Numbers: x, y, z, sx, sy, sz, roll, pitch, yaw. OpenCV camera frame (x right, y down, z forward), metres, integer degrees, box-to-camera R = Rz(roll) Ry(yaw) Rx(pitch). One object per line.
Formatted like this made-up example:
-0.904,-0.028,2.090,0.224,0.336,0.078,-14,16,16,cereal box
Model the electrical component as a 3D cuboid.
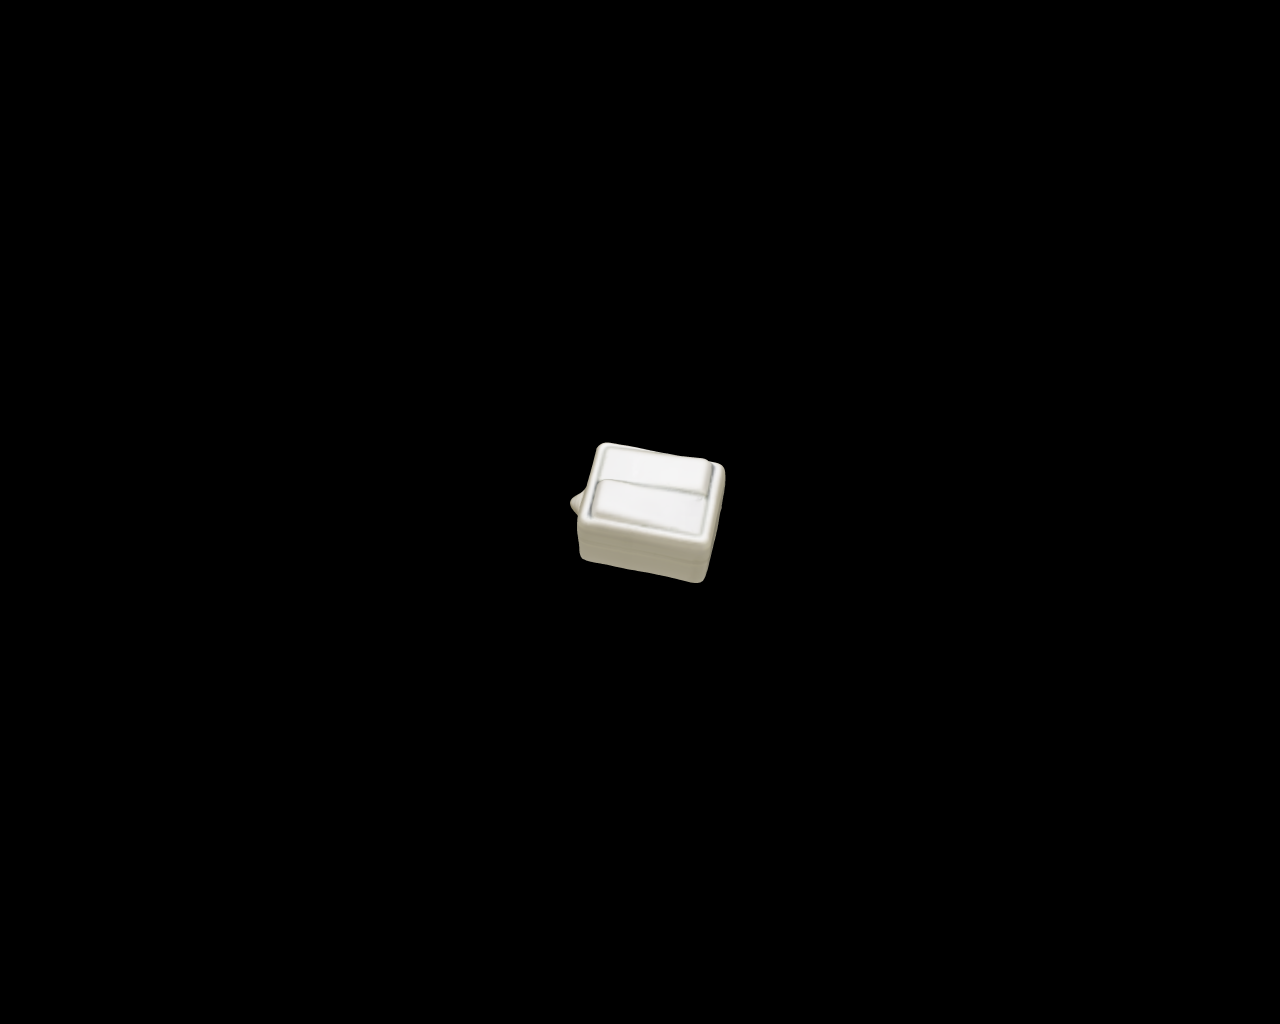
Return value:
0.001,-0.003,0.650,0.096,0.062,0.061,11,-29,7,electrical component
